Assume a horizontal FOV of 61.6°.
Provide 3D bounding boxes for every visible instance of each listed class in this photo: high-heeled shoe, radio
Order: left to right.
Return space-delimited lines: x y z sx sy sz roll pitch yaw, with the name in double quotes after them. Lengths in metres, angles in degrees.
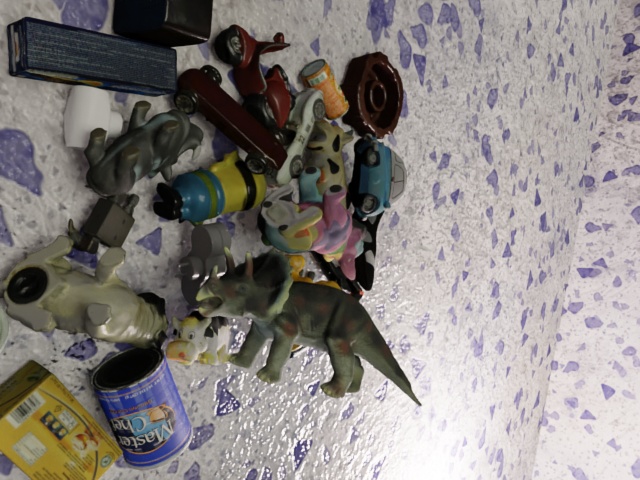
-0.202 -0.373 0.702 0.073 0.131 0.229 3 94 -50 "radio"
0.117 -0.023 1.142 0.145 0.086 0.248 -9 86 -30 "high-heeled shoe"

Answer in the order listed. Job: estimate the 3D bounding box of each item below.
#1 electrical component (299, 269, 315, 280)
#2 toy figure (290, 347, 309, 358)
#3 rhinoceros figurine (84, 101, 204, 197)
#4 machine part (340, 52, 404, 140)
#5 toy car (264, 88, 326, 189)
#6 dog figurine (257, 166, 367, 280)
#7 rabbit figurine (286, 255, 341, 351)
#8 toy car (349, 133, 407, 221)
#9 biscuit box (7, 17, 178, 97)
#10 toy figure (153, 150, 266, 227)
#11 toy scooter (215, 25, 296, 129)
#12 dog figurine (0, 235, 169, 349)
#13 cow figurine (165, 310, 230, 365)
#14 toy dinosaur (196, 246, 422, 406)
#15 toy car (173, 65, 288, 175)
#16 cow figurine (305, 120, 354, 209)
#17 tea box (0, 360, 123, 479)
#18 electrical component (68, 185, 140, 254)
-0.038 0.104 1.052 0.063 0.021 0.094 19 81 -49 "electrical component"
-0.020 0.172 1.061 0.154 0.058 0.064 -38 161 -41 "toy figure"
-0.227 -0.121 0.725 0.190 0.073 0.112 -49 160 -48 "rhinoceros figurine"
0.110 -0.301 1.132 0.179 0.056 0.179 -10 103 -49 "machine part"
-0.051 -0.183 0.950 0.056 0.074 0.201 34 71 -47 "toy car"
-0.002 -0.003 0.944 0.191 0.109 0.219 -39 138 -20 "dog figurine"
-0.039 0.110 0.937 0.122 0.173 0.162 -3 95 -54 "rabbit figurine"
0.116 -0.122 1.042 0.103 0.109 0.161 0 113 -11 "toy car"
-0.282 -0.227 0.689 0.202 0.059 0.062 -6 99 -48 "biscuit box"
-0.163 -0.071 0.828 0.180 0.082 0.089 -28 80 -47 "toy figure"
-0.089 -0.275 0.895 0.135 0.075 0.183 -44 122 -37 "toy scooter"
-0.303 0.093 0.708 0.190 0.172 0.121 89 14 -62 "dog figurine"
-0.180 0.141 0.813 0.167 0.068 0.098 72 24 -78 "cow figurine"
-0.004 0.130 0.825 0.405 0.131 0.192 17 87 -21 "toy dinosaur"
-0.135 -0.181 0.830 0.202 0.053 0.089 41 44 -20 "toy car"
0.016 -0.136 1.028 0.127 0.086 0.194 -40 127 -40 "cow figurine"
-0.345 0.249 0.686 0.098 0.068 0.169 -45 128 -34 "tea box"
-0.293 -0.028 0.724 0.078 0.045 0.102 57 52 -73 "electrical component"
